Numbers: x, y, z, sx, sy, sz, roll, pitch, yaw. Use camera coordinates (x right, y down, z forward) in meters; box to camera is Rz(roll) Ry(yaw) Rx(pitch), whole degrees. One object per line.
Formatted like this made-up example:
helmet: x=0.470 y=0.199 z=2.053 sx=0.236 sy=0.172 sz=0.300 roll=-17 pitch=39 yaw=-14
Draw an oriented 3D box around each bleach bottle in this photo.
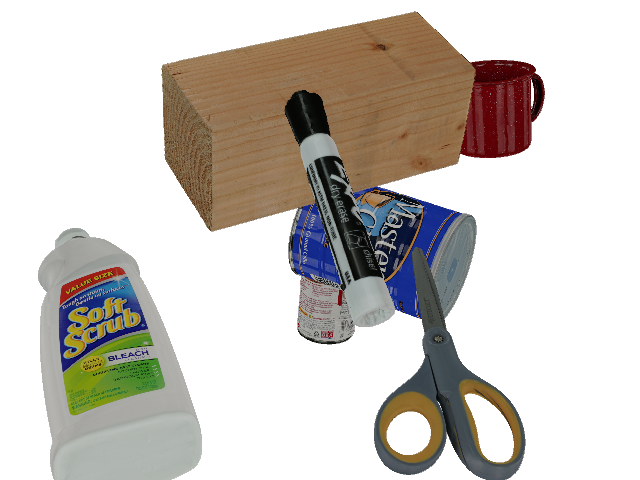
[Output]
bleach bottle: x=-0.166 y=0.073 z=0.783 sx=0.102 sy=0.068 sz=0.251 roll=-14 pitch=39 yaw=-16

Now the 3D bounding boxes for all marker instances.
marker: x=0.007 y=-0.018 z=0.481 sx=0.020 sy=0.121 sz=0.020 roll=-14 pitch=-28 yaw=-8

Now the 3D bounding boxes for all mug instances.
mug: x=0.184 y=-0.138 z=1.098 sx=0.117 sy=0.081 sz=0.093 roll=-20 pitch=26 yaw=-30

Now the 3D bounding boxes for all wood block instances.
wood block: x=-0.002 y=-0.091 z=0.778 sx=0.205 sy=0.090 sz=0.091 roll=-16 pitch=47 yaw=-22

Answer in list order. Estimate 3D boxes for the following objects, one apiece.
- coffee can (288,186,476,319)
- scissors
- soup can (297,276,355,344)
coffee can: x=0.056 y=0.005 z=0.963 sx=0.140 sy=0.103 sz=0.102 roll=19 pitch=7 yaw=22
scissors: x=0.059 y=0.076 z=0.674 sx=0.096 sy=0.016 sz=0.202 roll=-14 pitch=41 yaw=-14
soup can: x=0.010 y=0.058 z=1.207 sx=0.068 sy=0.102 sz=0.068 roll=4 pitch=25 yaw=-2
